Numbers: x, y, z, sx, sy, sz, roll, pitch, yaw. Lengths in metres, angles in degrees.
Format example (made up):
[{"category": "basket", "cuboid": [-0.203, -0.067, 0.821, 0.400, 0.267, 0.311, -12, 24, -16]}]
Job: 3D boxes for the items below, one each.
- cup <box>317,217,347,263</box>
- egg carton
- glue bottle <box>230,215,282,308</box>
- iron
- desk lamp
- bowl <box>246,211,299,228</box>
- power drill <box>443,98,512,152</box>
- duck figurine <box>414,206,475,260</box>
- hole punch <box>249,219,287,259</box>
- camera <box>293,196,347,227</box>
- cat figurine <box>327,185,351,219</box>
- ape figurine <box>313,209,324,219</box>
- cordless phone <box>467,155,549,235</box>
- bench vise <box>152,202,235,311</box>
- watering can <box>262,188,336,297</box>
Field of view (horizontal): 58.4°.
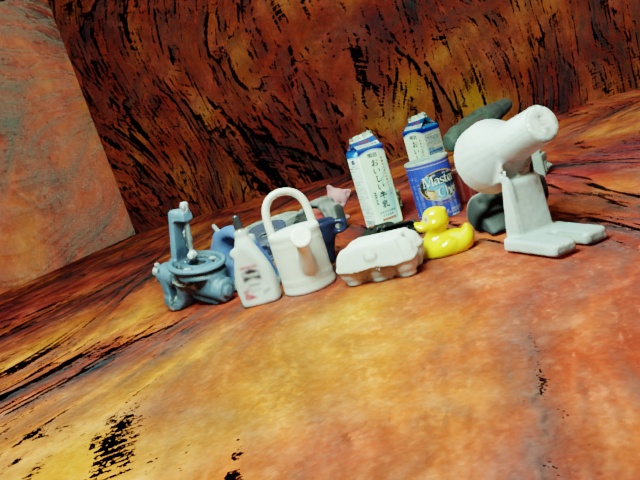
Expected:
[{"category": "cup", "cuboid": [0.011, 0.004, 1.212, 0.117, 0.095, 0.092, -14, 11, 18]}, {"category": "egg carton", "cuboid": [0.104, 0.030, 0.991, 0.150, 0.069, 0.107, -13, 11, 24]}, {"category": "glue bottle", "cuboid": [-0.131, 0.036, 1.058, 0.078, 0.173, 0.037, -16, 11, 8]}, {"category": "iron", "cuboid": [-0.169, 0.029, 1.255, 0.119, 0.141, 0.257, -24, 12, -31]}, {"category": "desk lamp", "cuboid": [0.316, -0.095, 0.888, 0.118, 0.214, 0.202, -21, 11, -17]}, {"category": "bowl", "cuboid": [-0.130, -0.024, 1.663, 0.167, 0.075, 0.167, -17, 10, 3]}, {"category": "power drill", "cuboid": [0.439, -0.249, 1.521, 0.230, 0.208, 0.075, -22, 11, -22]}, {"category": "duck figurine", "cuboid": [0.216, -0.019, 1.015, 0.104, 0.086, 0.078, -14, 11, 19]}, {"category": "hole punch", "cuboid": [-0.124, 0.001, 1.472, 0.109, 0.091, 0.101, -19, 10, -6]}, {"category": "camera", "cuboid": [-0.020, -0.057, 1.574, 0.137, 0.101, 0.142, -26, 13, -39]}, {"category": "cat figurine", "cuboid": [0.037, -0.108, 1.704, 0.127, 0.118, 0.067, -9, 13, 38]}, {"category": "ape figurine", "cuboid": [-0.005, -0.036, 1.461, 0.076, 0.092, 0.078, -10, 13, 36]}, {"category": "cordless phone", "cuboid": [0.331, -0.114, 1.046, 0.147, 0.185, 0.094, -18, 10, -4]}, {"category": "bench vise", "cuboid": [-0.292, 0.038, 1.189, 0.207, 0.220, 0.122, -14, 11, 20]}, {"category": "watering can", "cuboid": [-0.041, -0.003, 1.055, 0.101, 0.194, 0.172, -24, 12, -30]}]
